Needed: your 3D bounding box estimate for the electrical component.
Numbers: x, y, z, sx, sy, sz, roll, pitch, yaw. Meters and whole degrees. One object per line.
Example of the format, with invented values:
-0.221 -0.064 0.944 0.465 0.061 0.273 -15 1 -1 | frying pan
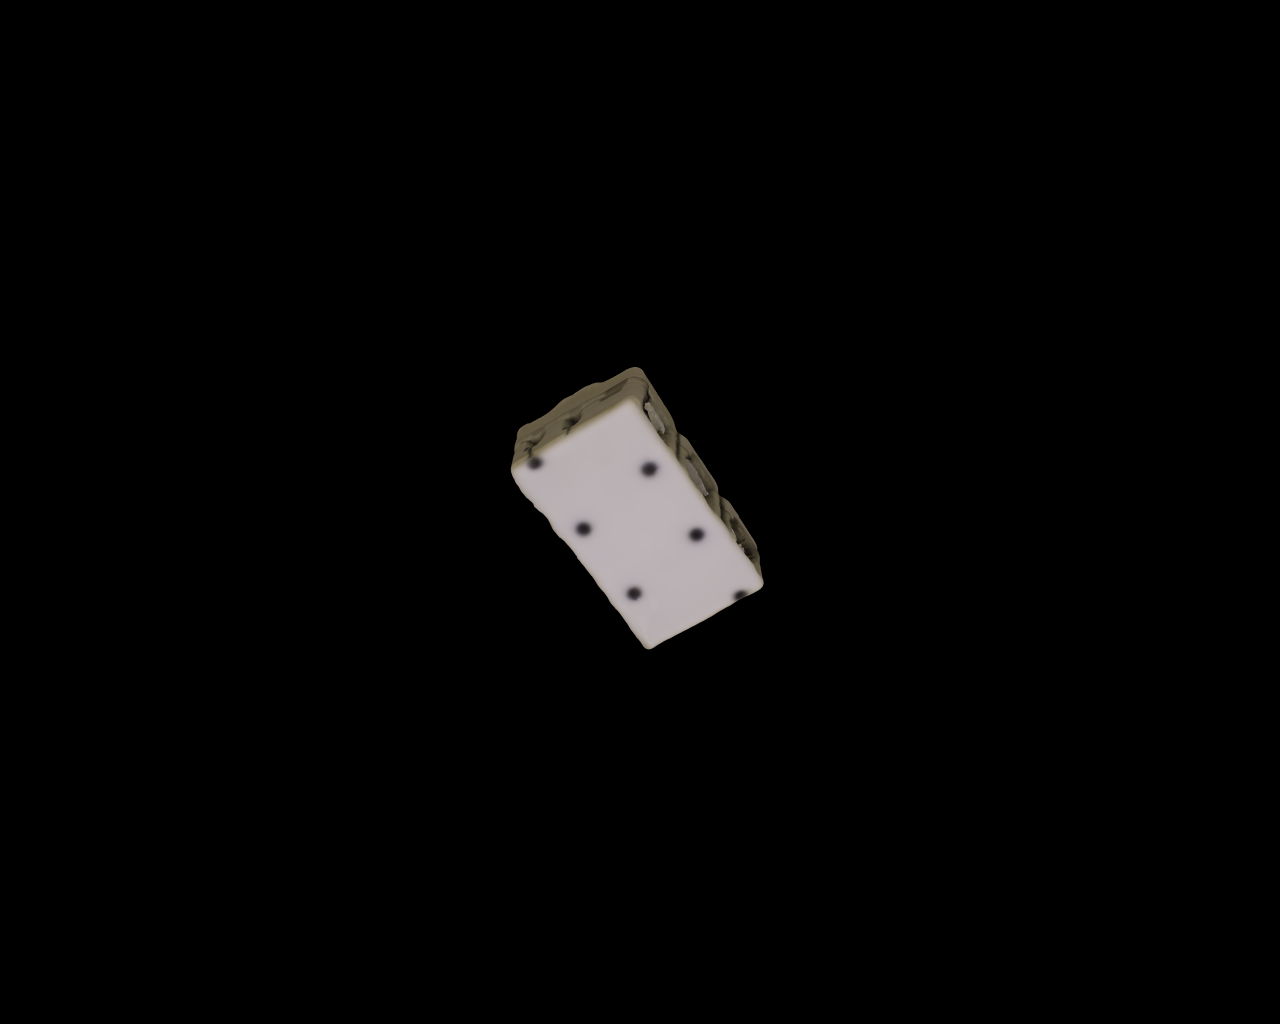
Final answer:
0.001 -0.003 0.650 0.089 0.150 0.062 -29 24 14 | electrical component
